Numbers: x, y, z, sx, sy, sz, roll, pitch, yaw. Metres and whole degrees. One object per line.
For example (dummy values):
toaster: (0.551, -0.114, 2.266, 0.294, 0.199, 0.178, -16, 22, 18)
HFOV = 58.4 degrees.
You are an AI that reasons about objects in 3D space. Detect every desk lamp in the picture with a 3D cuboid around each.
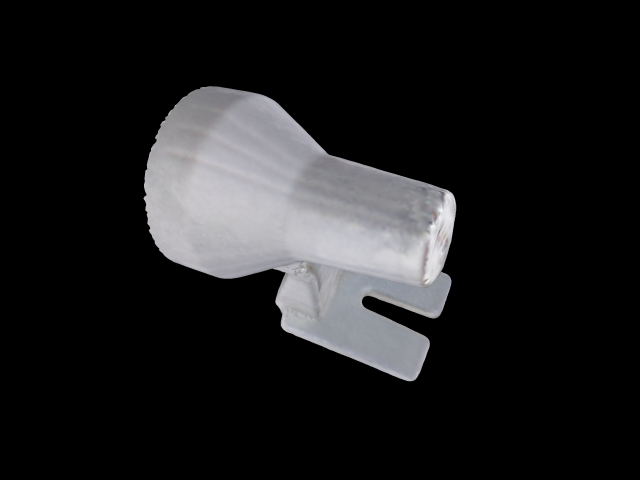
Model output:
desk lamp: (0.004, 0.001, 0.400, 0.203, 0.213, 0.118, 21, 72, 7)
